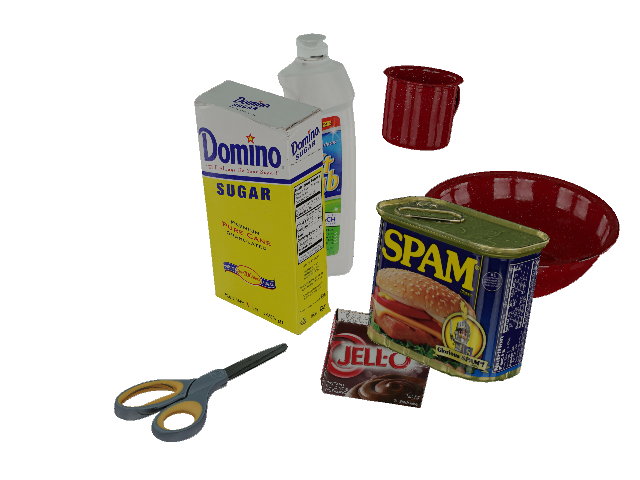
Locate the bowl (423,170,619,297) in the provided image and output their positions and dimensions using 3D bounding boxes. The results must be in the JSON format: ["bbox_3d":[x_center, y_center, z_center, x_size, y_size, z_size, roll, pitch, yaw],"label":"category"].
[{"bbox_3d":[0.160,0.001,0.880,0.162,0.055,0.162,1,30,-1],"label":"bowl"}]

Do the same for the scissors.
[{"bbox_3d":[-0.098,0.147,1.035,0.201,0.016,0.096,-12,32,-28],"label":"scissors"}]

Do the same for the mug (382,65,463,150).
[{"bbox_3d":[0.124,-0.158,1.263,0.093,0.081,0.117,23,28,37],"label":"mug"}]

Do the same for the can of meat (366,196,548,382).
[{"bbox_3d":[0.077,0.028,0.629,0.102,0.084,0.057,21,23,41],"label":"can of meat"}]

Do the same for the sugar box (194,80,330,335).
[{"bbox_3d":[-0.042,-0.023,0.798,0.093,0.176,0.048,21,42,34],"label":"sugar box"}]

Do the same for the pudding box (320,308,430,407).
[{"bbox_3d":[0.063,0.128,1.161,0.113,0.090,0.039,8,24,-4],"label":"pudding box"}]

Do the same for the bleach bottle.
[{"bbox_3d":[-0.014,-0.086,1.101,0.102,0.251,0.068,-1,26,2],"label":"bleach bottle"}]
